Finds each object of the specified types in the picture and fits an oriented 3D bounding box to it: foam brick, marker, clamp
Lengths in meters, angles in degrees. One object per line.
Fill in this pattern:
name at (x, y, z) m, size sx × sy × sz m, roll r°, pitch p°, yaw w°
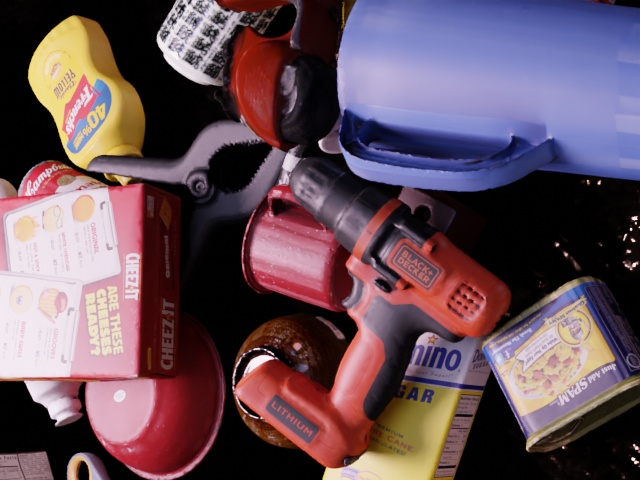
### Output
foam brick at (0.081, 0.003, 0.817) m, size 0.053 × 0.051 × 0.078 m, roll 33°, pitch 103°, yaw 35°
marker at (-0.030, -0.043, 0.912) m, size 0.020 × 0.020 × 0.121 m, roll 33°, pitch 114°, yaw 35°
clamp at (-0.109, -0.053, 0.956) m, size 0.210 × 0.036 × 0.164 m, roll -38°, pitch 81°, yaw 20°

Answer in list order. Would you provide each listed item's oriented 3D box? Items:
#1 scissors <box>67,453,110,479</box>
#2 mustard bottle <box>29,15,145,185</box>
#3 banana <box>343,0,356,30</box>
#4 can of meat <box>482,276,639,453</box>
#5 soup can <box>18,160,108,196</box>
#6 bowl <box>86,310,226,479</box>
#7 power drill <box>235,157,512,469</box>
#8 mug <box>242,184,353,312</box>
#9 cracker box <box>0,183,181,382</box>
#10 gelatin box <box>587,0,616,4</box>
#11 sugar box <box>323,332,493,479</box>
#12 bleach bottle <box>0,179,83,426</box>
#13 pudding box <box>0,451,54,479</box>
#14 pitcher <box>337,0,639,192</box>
scissors at (-0.189, 0.223, 0.983) m, size 0.202 × 0.016 × 0.096 m, roll -39°, pitch 55°, yaw 39°
mustard bottle at (-0.222, -0.126, 1.056) m, size 0.096 × 0.058 × 0.192 m, roll -45°, pitch 60°, yaw 24°
banana at (0.039, -0.177, 0.870) m, size 0.037 × 0.070 × 0.198 m, roll 2°, pitch 85°, yaw -6°
can of meat at (0.171, 0.086, 0.736) m, size 0.102 × 0.057 × 0.084 m, roll -38°, pitch 61°, yaw 26°
soup can at (-0.239, -0.032, 1.048) m, size 0.102 × 0.068 × 0.068 m, roll 24°, pitch 98°, yaw 37°
bowl at (-0.164, 0.140, 0.977) m, size 0.162 × 0.055 × 0.162 m, roll -6°, pitch 80°, yaw 36°
power drill at (0.017, 0.055, 0.774) m, size 0.184 × 0.057 × 0.188 m, roll 37°, pitch 107°, yaw 15°
mug at (-0.006, 0.001, 0.848) m, size 0.082 × 0.117 × 0.093 m, roll 17°, pitch 53°, yaw 32°
cracker box at (-0.229, 0.044, 0.948) m, size 0.214 × 0.072 × 0.164 m, roll -4°, pitch 81°, yaw 25°
gelatin box at (0.190, -0.219, 0.782) m, size 0.073 × 0.030 × 0.089 m, roll 21°, pitch 96°, yaw 37°
sugar box at (0.065, 0.139, 0.813) m, size 0.093 × 0.048 × 0.176 m, roll 19°, pitch 96°, yaw 37°
bleach bottle at (-0.294, 0.068, 1.070) m, size 0.068 × 0.102 × 0.251 m, roll -22°, pitch 74°, yaw -12°
pudding box at (-0.296, 0.263, 1.034) m, size 0.039 × 0.089 × 0.113 m, roll -36°, pitch 64°, yaw 26°
pitcher at (0.137, -0.102, 0.741) m, size 0.243 × 0.144 × 0.149 m, roll 14°, pitch 100°, yaw 34°
